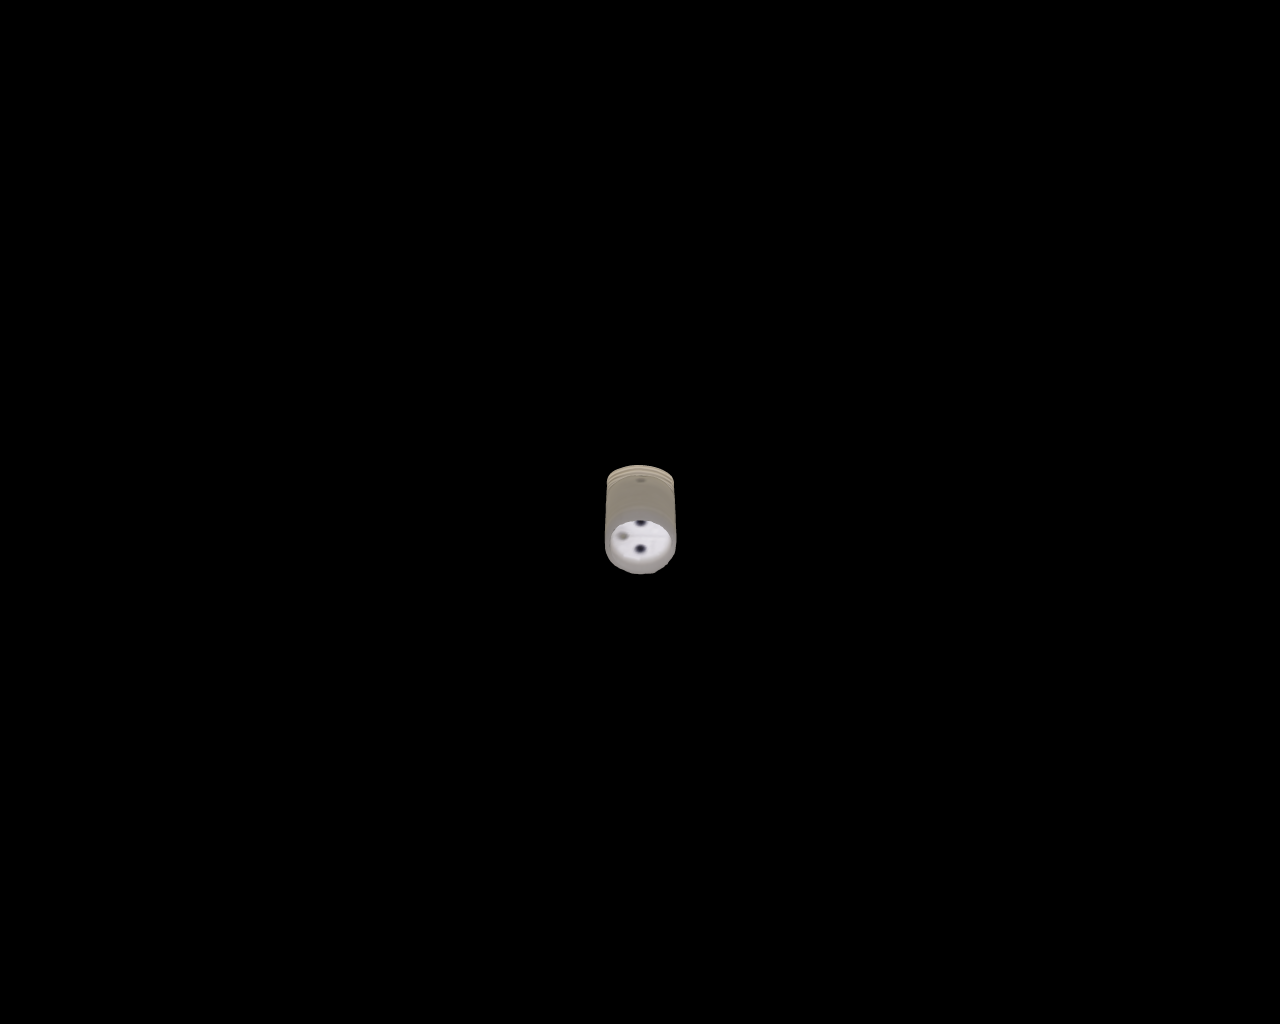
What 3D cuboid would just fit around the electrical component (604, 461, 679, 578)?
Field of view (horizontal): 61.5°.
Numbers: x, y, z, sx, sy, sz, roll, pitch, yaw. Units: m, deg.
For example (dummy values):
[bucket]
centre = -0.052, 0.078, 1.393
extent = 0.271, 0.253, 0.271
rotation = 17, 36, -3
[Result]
[electrical component]
centre = 0.001, -0.003, 0.650
extent = 0.043, 0.043, 0.081
rotation = 0, 36, 0
